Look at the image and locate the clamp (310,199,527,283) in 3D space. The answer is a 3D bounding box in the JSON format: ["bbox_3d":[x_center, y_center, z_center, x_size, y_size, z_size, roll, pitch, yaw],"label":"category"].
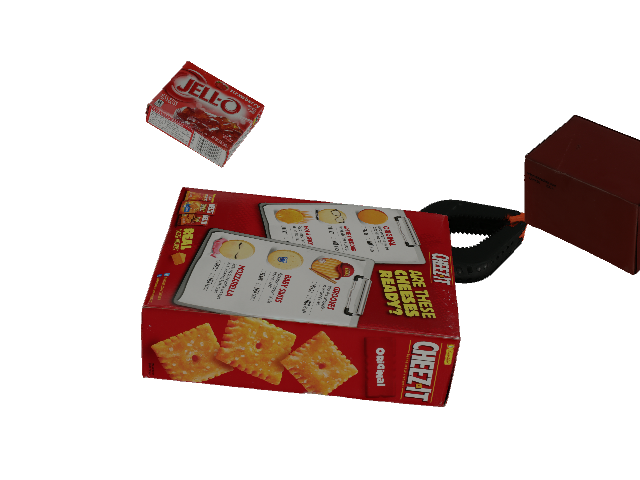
[{"bbox_3d":[0.096,0.015,0.976,0.209,0.164,0.036,-7,-42,-10],"label":"clamp"}]

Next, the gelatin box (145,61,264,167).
[{"bbox_3d":[-0.110,-0.121,1.013,0.089,0.073,0.030,31,-38,3],"label":"gelatin box"}]

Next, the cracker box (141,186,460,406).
[{"bbox_3d":[-0.012,0.039,0.786,0.213,0.072,0.164,6,33,0],"label":"cracker box"}]

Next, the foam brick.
[{"bbox_3d":[0.162,-0.028,0.612,0.051,0.053,0.078,-36,48,-27],"label":"foam brick"}]
